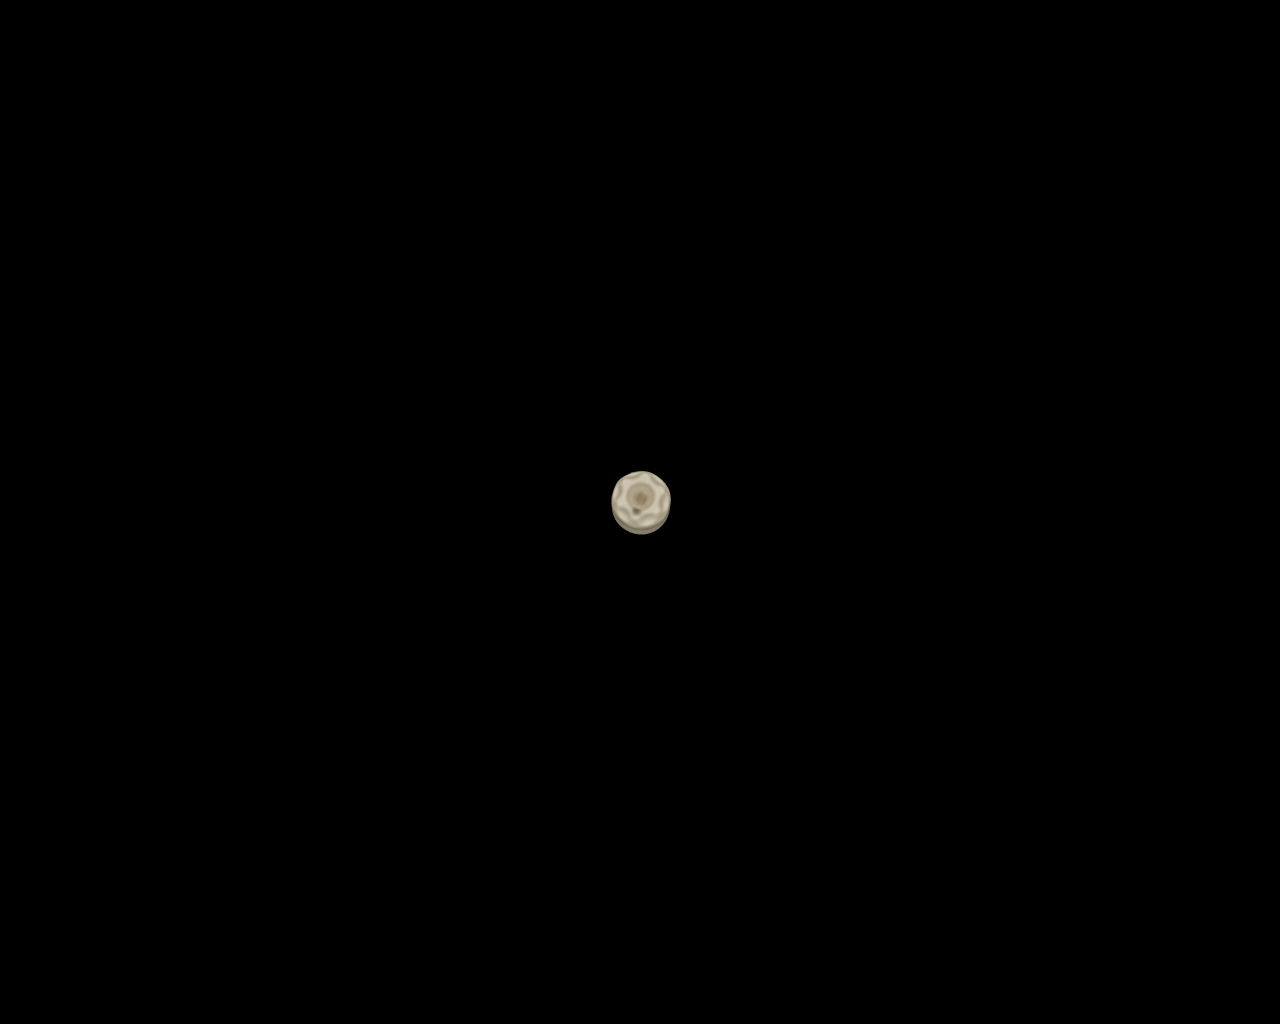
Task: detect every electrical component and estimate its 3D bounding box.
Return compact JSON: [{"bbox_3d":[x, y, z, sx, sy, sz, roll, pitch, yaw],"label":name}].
[{"bbox_3d":[0.001,-0.003,0.650,0.035,0.035,0.061,0,-13,0],"label":"electrical component"}]
